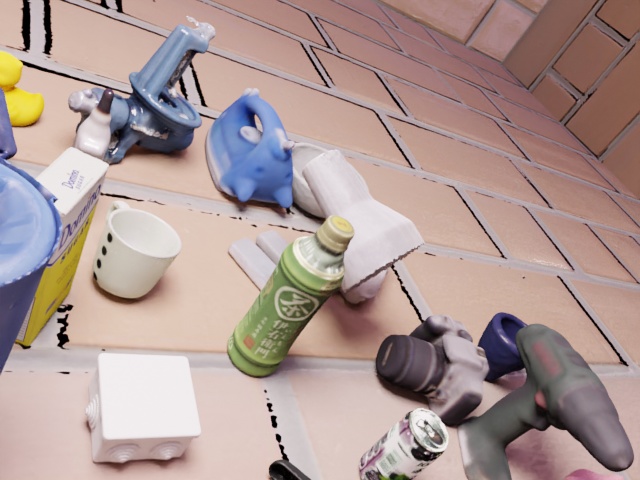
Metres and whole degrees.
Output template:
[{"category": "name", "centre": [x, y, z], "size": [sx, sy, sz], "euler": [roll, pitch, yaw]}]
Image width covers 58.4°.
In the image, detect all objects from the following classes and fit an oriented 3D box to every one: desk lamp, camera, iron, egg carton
[{"category": "desk lamp", "centre": [0.007, 0.003, 0.756], "size": [0.203, 0.213, 0.118], "euler": [46, 34, 17]}, {"category": "camera", "centre": [0.152, 0.159, 0.788], "size": [0.137, 0.100, 0.143], "euler": [22, 34, -19]}, {"category": "iron", "centre": [-0.112, -0.173, 0.946], "size": [0.119, 0.141, 0.257], "euler": [6, 42, -37]}, {"category": "egg carton", "centre": [0.057, 0.031, 0.899], "size": [0.107, 0.069, 0.150], "euler": [33, 32, -3]}]

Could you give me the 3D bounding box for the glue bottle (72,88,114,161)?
[{"category": "glue bottle", "centre": [-0.274, -0.105, 0.679], "size": [0.037, 0.173, 0.078], "euler": [15, 37, -28]}]

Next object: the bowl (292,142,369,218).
[{"category": "bowl", "centre": [-0.001, -0.091, 1.003], "size": [0.168, 0.074, 0.167], "euler": [24, 34, -17]}]

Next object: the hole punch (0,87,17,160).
[{"category": "hole punch", "centre": [-0.412, -0.128, 0.660], "size": [0.109, 0.091, 0.101], "euler": [-9, 52, -48]}]

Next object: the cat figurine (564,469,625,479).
[{"category": "cat figurine", "centre": [0.341, 0.339, 0.708], "size": [0.127, 0.117, 0.067], "euler": [40, 32, 9]}]

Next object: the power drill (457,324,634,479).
[{"category": "power drill", "centre": [0.266, 0.223, 0.707], "size": [0.076, 0.208, 0.229], "euler": [25, 33, -15]}]

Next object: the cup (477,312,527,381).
[{"category": "cup", "centre": [0.291, 0.183, 0.891], "size": [0.117, 0.095, 0.092], "euler": [39, 32, 7]}]

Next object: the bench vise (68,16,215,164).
[{"category": "bench vise", "centre": [-0.232, -0.205, 0.804], "size": [0.121, 0.219, 0.208], "euler": [38, 32, 5]}]

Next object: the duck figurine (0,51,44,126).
[{"category": "duck figurine", "centre": [-0.420, -0.207, 0.762], "size": [0.105, 0.086, 0.077], "euler": [13, 38, -30]}]
